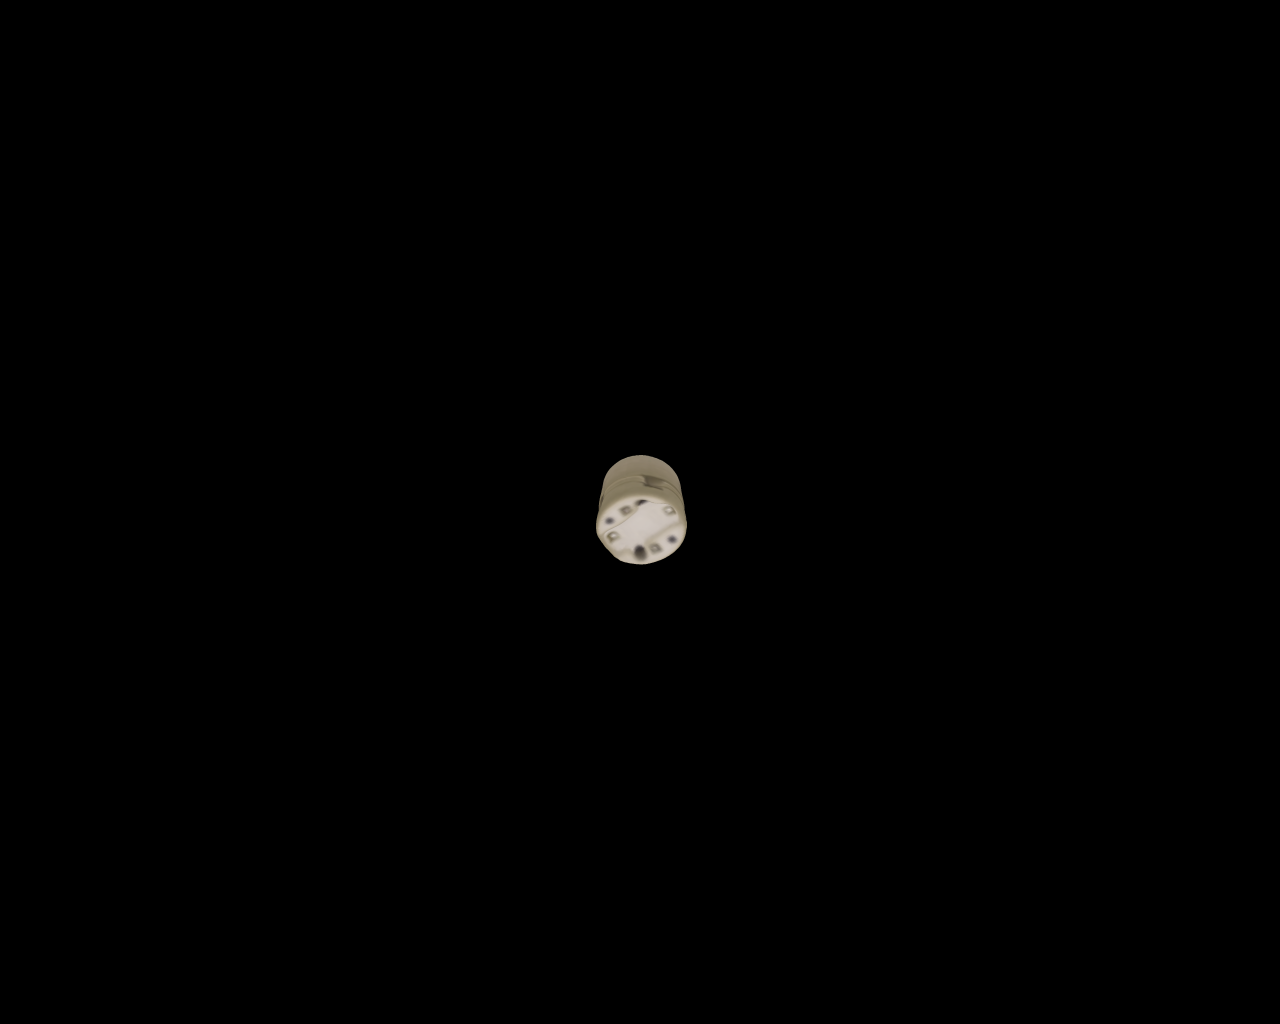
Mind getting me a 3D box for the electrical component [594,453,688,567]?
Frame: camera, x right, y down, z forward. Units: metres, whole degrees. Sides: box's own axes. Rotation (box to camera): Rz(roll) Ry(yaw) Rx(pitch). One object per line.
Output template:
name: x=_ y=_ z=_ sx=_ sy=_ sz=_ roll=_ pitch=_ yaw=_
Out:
electrical component: x=0.001 y=-0.003 z=0.650 sx=0.055 sy=0.055 sz=0.047 roll=0 pitch=36 yaw=0
